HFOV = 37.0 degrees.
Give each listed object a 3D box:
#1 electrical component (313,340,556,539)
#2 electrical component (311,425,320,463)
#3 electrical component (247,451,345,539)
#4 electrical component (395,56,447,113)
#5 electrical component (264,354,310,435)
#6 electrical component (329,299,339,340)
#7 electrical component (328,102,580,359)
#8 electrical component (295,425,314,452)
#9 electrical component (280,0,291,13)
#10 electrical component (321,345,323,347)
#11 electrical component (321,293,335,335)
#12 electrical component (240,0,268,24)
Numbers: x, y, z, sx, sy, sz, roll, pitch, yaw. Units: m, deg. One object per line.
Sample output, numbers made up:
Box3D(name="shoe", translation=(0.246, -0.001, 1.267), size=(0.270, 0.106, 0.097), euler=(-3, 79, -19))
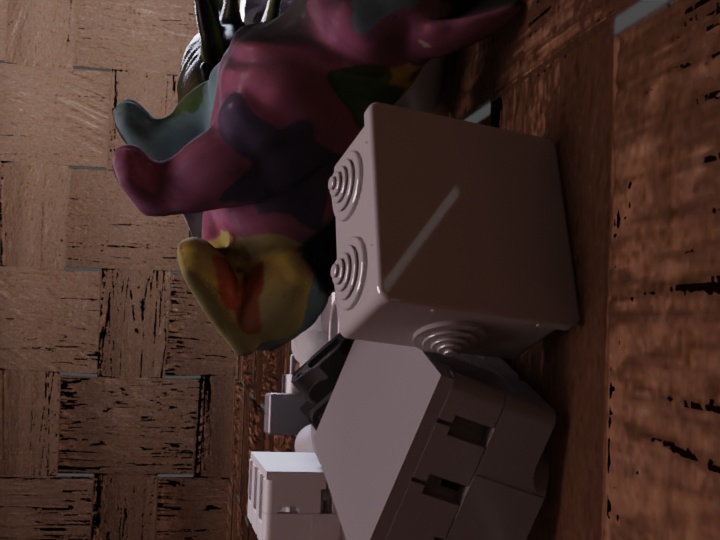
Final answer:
Box3D(name="electrical component", translation=(0.031, 0.076, 0.505), size=(0.150, 0.062, 0.089), euler=(-128, 60, -75))
Box3D(name="electrical component", translation=(-0.008, 0.105, 0.801), size=(0.080, 0.051, 0.080), euler=(-177, 90, -80))
Box3D(name="electrical component", translation=(-0.037, 0.180, 0.836), size=(0.150, 0.089, 0.061), euler=(157, 115, -79))
Box3D(name="electrical component", translation=(0.005, -0.129, 0.659), size=(0.099, 0.099, 0.064), euler=(-103, 12, -58))
Box3D(name="electrical component", translation=(-0.057, 0.120, 1.035), size=(0.047, 0.066, 0.076), euler=(147, 125, -78))
Box3D(name="electrical component", translation=(0.010, 0.041, 0.704), size=(0.048, 0.055, 0.066), euler=(117, 154, -67))
Box3D(name="electrical component", translation=(0.036, -0.013, 0.447), size=(0.048, 0.100, 0.099), euler=(133, 140, -55))
Box3D(name="electrical component", translation=(-0.030, 0.149, 0.951), size=(0.065, 0.044, 0.044), euler=(124, 148, -63))
Box3D(name="electrical component", translation=(-0.035, -0.216, 0.964), size=(0.080, 0.080, 0.051), euler=(134, 133, -75))
Box3D(name="electrical component", translation=(-0.017, 0.078, 0.888), size=(0.048, 0.048, 0.062), euler=(109, 168, -58))
Box3D(name="electrical component", translation=(0.000, 0.000, 0.760), size=(0.054, 0.059, 0.095), euler=(145, 127, -78))
Box3D(name="electrical component", translation=(-0.053, -0.281, 1.005), size=(0.186, 0.105, 0.060), euler=(104, 165, -49))
